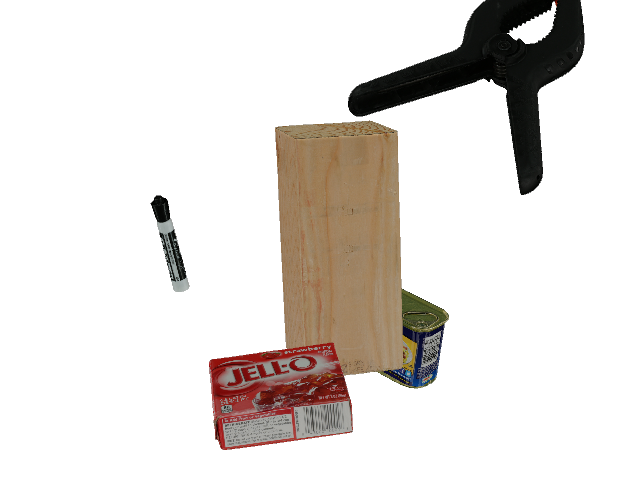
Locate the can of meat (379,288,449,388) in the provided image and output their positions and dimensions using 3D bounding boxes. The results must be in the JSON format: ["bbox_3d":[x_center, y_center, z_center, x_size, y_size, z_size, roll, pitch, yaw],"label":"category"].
[{"bbox_3d":[0.090,0.109,1.209,0.102,0.084,0.057,26,33,36],"label":"can of meat"}]

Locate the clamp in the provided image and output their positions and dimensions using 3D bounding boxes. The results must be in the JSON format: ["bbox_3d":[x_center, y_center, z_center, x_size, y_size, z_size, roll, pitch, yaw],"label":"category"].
[{"bbox_3d":[0.147,-0.130,0.822,0.165,0.209,0.036,36,-22,28],"label":"clamp"}]

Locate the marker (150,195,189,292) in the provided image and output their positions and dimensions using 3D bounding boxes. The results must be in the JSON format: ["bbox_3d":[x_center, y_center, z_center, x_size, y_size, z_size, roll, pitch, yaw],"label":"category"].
[{"bbox_3d":[-0.170,0.004,1.202,0.020,0.121,0.020,-8,30,4],"label":"marker"}]

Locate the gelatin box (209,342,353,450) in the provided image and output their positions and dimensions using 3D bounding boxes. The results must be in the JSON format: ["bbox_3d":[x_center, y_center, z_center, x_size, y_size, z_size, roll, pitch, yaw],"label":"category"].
[{"bbox_3d":[-0.028,0.102,0.710,0.089,0.030,0.073,-7,25,-5],"label":"gelatin box"}]

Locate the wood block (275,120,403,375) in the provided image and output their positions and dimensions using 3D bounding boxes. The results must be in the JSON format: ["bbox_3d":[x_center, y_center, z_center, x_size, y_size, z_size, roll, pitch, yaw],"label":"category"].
[{"bbox_3d":[0.017,0.005,0.930,0.090,0.206,0.091,-5,13,-12],"label":"wood block"}]
